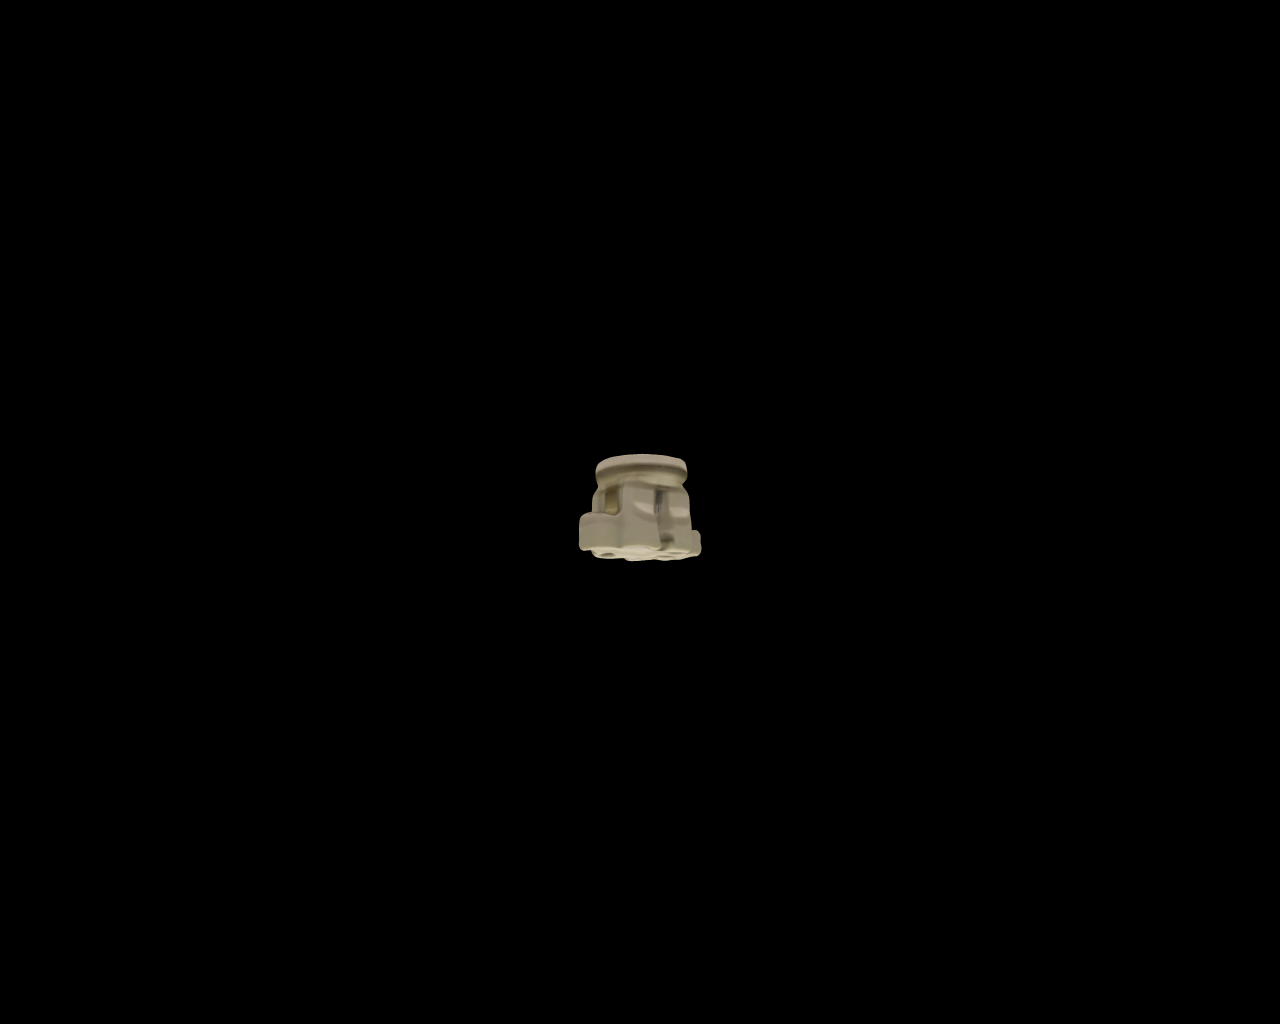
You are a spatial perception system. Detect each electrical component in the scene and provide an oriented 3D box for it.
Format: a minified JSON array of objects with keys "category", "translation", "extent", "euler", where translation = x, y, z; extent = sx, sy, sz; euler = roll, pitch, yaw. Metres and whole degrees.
[{"category":"electrical component","translation":[0.001,-0.003,0.650],"extent":[0.078,0.057,0.058],"euler":[8,-14,-35]}]
